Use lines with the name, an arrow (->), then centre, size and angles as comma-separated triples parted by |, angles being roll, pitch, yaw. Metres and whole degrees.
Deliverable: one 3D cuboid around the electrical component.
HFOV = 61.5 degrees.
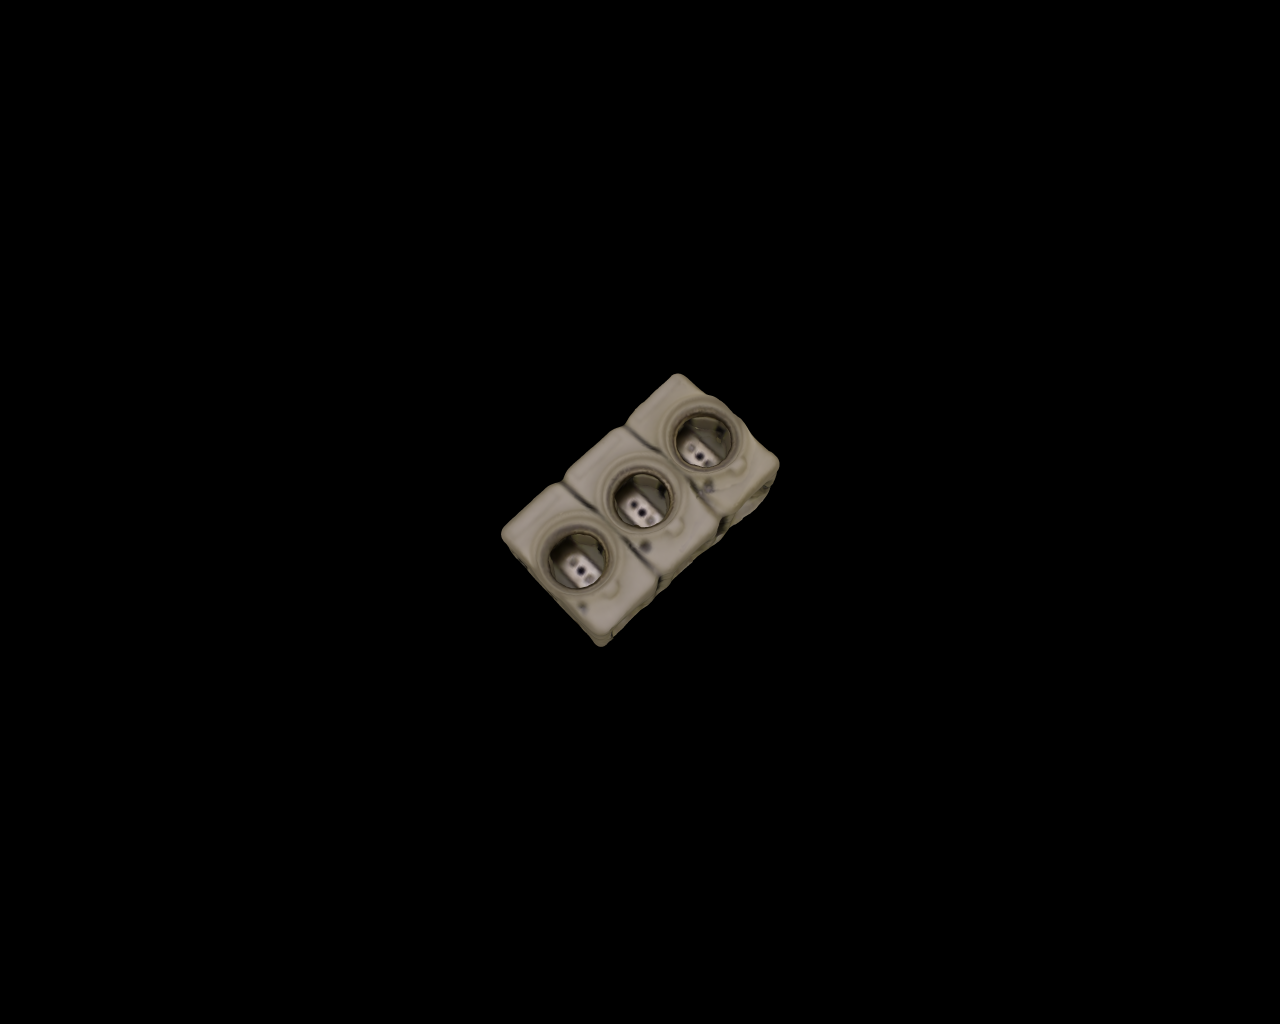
electrical component -> 0.001, -0.003, 0.650 | 0.150, 0.089, 0.061 | -43, -12, -11
